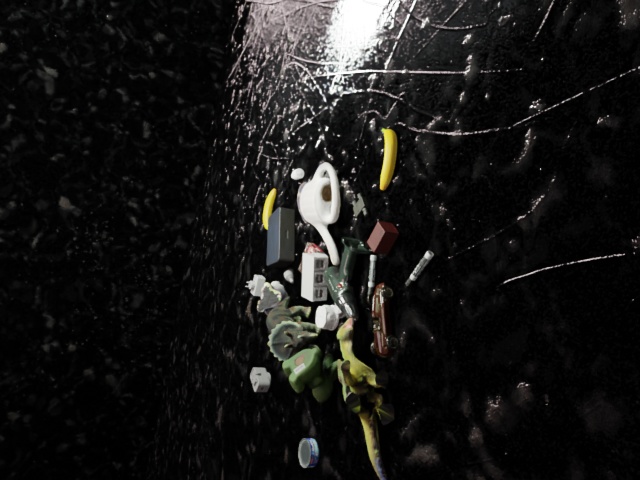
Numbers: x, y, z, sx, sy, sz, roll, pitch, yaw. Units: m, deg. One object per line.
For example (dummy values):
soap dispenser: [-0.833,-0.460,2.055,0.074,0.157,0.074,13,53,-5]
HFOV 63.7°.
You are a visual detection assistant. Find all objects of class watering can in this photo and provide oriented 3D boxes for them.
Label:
watering can: [0.005,-0.089,1.777,0.224,0.104,0.348,-4,87,63]

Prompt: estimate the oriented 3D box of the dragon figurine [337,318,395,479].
dragon figurine: [0.107,0.426,1.423,0.241,0.122,0.412,148,115,-78]

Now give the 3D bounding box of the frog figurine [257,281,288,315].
frog figurine: [-0.181,0.234,2.042,0.158,0.122,0.139,52,-148,-78]
